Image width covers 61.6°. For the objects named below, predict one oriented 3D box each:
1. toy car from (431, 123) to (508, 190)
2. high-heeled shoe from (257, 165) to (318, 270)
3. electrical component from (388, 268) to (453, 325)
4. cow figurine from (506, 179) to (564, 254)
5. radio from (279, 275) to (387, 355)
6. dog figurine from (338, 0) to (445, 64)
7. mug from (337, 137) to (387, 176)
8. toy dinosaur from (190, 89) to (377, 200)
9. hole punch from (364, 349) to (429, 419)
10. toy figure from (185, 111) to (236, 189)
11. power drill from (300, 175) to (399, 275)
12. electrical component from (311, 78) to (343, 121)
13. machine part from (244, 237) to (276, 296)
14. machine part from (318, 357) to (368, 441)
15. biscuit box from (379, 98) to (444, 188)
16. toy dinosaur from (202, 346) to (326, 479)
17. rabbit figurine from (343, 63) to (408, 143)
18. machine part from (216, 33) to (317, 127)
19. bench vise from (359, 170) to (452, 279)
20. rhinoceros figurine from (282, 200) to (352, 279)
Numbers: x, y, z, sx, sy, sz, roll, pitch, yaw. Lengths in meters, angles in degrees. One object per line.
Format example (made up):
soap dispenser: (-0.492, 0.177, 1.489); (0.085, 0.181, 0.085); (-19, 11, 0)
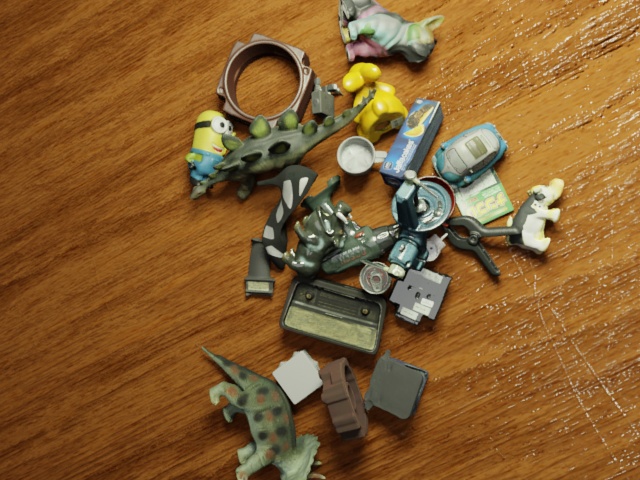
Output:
toy car: (0.328, -0.185, 1.160); (0.162, 0.103, 0.109); (-32, 86, 9)
high-heeled shoe: (-0.057, -0.047, 1.200); (0.145, 0.086, 0.248); (-2, 117, 17)
electrical component: (0.218, 0.120, 1.204); (0.115, 0.058, 0.134); (25, 92, 9)
cow figurine: (0.469, -0.060, 1.175); (0.098, 0.068, 0.167); (17, 90, 13)
radio: (0.035, 0.163, 1.216); (0.230, 0.073, 0.131); (15, 91, 6)
dog figurine: (0.160, -0.475, 1.200); (0.219, 0.108, 0.191); (-6, 65, -6)
mug: (0.095, -0.183, 1.201); (0.110, 0.107, 0.080); (-9, 88, 4)
toy dinosaur: (-0.087, -0.199, 1.173); (0.472, 0.198, 0.105); (-26, 76, 7)
hole punch: (0.174, 0.325, 1.198); (0.116, 0.092, 0.142); (20, 91, 28)
toy figure: (-0.266, -0.213, 1.260); (0.089, 0.082, 0.180); (19, 94, 9)
power drill: (0.070, -0.043, 1.216); (0.232, 0.086, 0.207); (-34, 91, 12)
electrical component: (0.018, -0.314, 1.236); (0.045, 0.078, 0.102); (-3, 82, 31)
machine part: (-0.142, 0.063, 1.260); (0.084, 0.039, 0.138); (-1, 90, 15)
machine part: (0.053, 0.344, 1.165); (0.056, 0.179, 0.179); (-21, 86, 9)
biscuit box: (0.203, -0.211, 1.179); (0.059, 0.062, 0.202); (20, 74, 28)
toy dinosaur: (-0.124, 0.401, 1.215); (0.192, 0.131, 0.404); (-21, 82, -6)
rabbit figurine: (0.105, -0.323, 1.195); (0.122, 0.162, 0.173); (-25, 68, 17)
machine part: (-0.123, -0.356, 1.243); (0.201, 0.087, 0.201); (23, 90, 7)
bench vise: (0.180, -0.043, 1.065); (0.129, 0.240, 0.223); (34, 75, 29)
rhinoceros figurine: (-0.002, -0.003, 1.157); (0.112, 0.073, 0.190); (33, 103, 10)
